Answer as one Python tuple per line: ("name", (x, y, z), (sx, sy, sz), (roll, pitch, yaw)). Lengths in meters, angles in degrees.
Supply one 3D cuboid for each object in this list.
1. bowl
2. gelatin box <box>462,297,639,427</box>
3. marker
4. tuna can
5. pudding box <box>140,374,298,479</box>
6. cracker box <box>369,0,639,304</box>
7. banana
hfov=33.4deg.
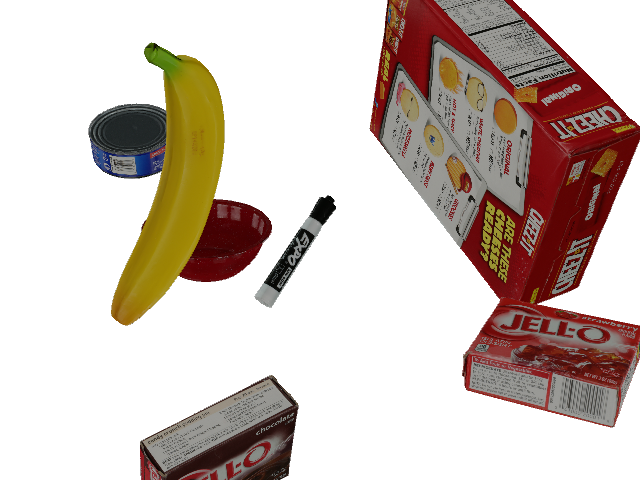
("bowl", (-0.141, 0.006, 1.330), (0.162, 0.055, 0.162), (1, 27, -1))
("gelatin box", (0.136, 0.068, 0.621), (0.089, 0.030, 0.073), (12, 28, 23))
("marker", (-0.022, 0.009, 1.002), (0.020, 0.121, 0.020), (31, -15, 9))
("tuna can", (-0.186, -0.099, 1.064), (0.086, 0.034, 0.086), (0, 41, 0))
("pudding box", (-0.073, 0.156, 0.761), (0.113, 0.090, 0.039), (-26, 55, -29))
("cracker box", (0.122, -0.081, 0.774), (0.072, 0.214, 0.164), (-20, -36, -21))
("banana", (-0.095, -0.037, 0.675), (0.069, 0.198, 0.037), (-12, 36, -36))
